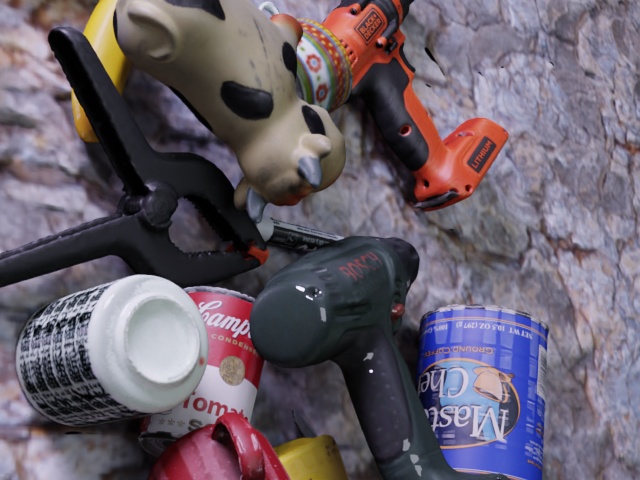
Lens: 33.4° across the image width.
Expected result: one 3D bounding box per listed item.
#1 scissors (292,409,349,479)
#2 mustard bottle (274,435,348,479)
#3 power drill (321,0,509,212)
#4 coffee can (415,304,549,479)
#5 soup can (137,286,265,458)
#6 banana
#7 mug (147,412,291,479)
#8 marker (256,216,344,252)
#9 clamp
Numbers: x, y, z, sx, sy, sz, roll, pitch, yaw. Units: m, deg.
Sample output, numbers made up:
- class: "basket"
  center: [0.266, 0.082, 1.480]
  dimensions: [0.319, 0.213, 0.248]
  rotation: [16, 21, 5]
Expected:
- class: "scissors"
  center: [0.028, 0.220, 0.769]
  dimensions: [0.201, 0.016, 0.096]
  rotation: [45, 52, -22]
- class: "mustard bottle"
  center: [-0.003, 0.234, 0.708]
  dimensions: [0.096, 0.058, 0.191]
  rotation: [-17, 88, -46]
- class: "power drill"
  center: [0.078, -0.132, 0.897]
  dimensions: [0.187, 0.057, 0.184]
  rotation: [49, 54, -16]
- class: "coffee can"
  center: [0.122, 0.133, 0.820]
  dimensions: [0.102, 0.103, 0.140]
  rotation: [25, 61, -34]
- class: "soup can"
  center: [-0.072, 0.090, 0.686]
  dimensions: [0.068, 0.069, 0.102]
  rotation: [30, 60, -32]
- class: "banana"
  center: [-0.121, -0.150, 0.737]
  dimensions: [0.069, 0.037, 0.197]
  rotation: [50, 50, -19]
- class: "mug"
  center: [-0.050, 0.149, 0.605]
  dimensions: [0.093, 0.082, 0.117]
  rotation: [-10, 124, -22]
- class: "marker"
  center: [-0.005, 0.001, 0.806]
  dimensions: [0.120, 0.020, 0.020]
  rotation: [13, 68, -39]
- class: "clamp"
  center: [-0.120, -0.014, 0.688]
  dimensions: [0.209, 0.036, 0.164]
  rotation: [35, 69, -39]
